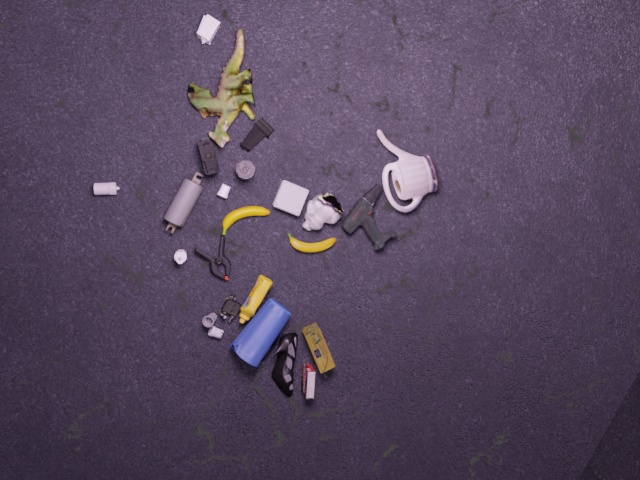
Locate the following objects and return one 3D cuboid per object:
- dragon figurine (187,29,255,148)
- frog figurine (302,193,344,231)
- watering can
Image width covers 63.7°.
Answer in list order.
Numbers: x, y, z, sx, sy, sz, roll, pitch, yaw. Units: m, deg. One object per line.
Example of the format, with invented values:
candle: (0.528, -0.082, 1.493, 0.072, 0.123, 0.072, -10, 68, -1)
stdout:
dragon figurine: (-0.360, -0.542, 1.867, 0.243, 0.122, 0.408, -9, 95, -5)
frog figurine: (0.006, -0.101, 2.001, 0.136, 0.126, 0.156, 23, 126, -23)
watering can: (0.348, -0.286, 2.052, 0.225, 0.104, 0.345, -15, 98, -13)
